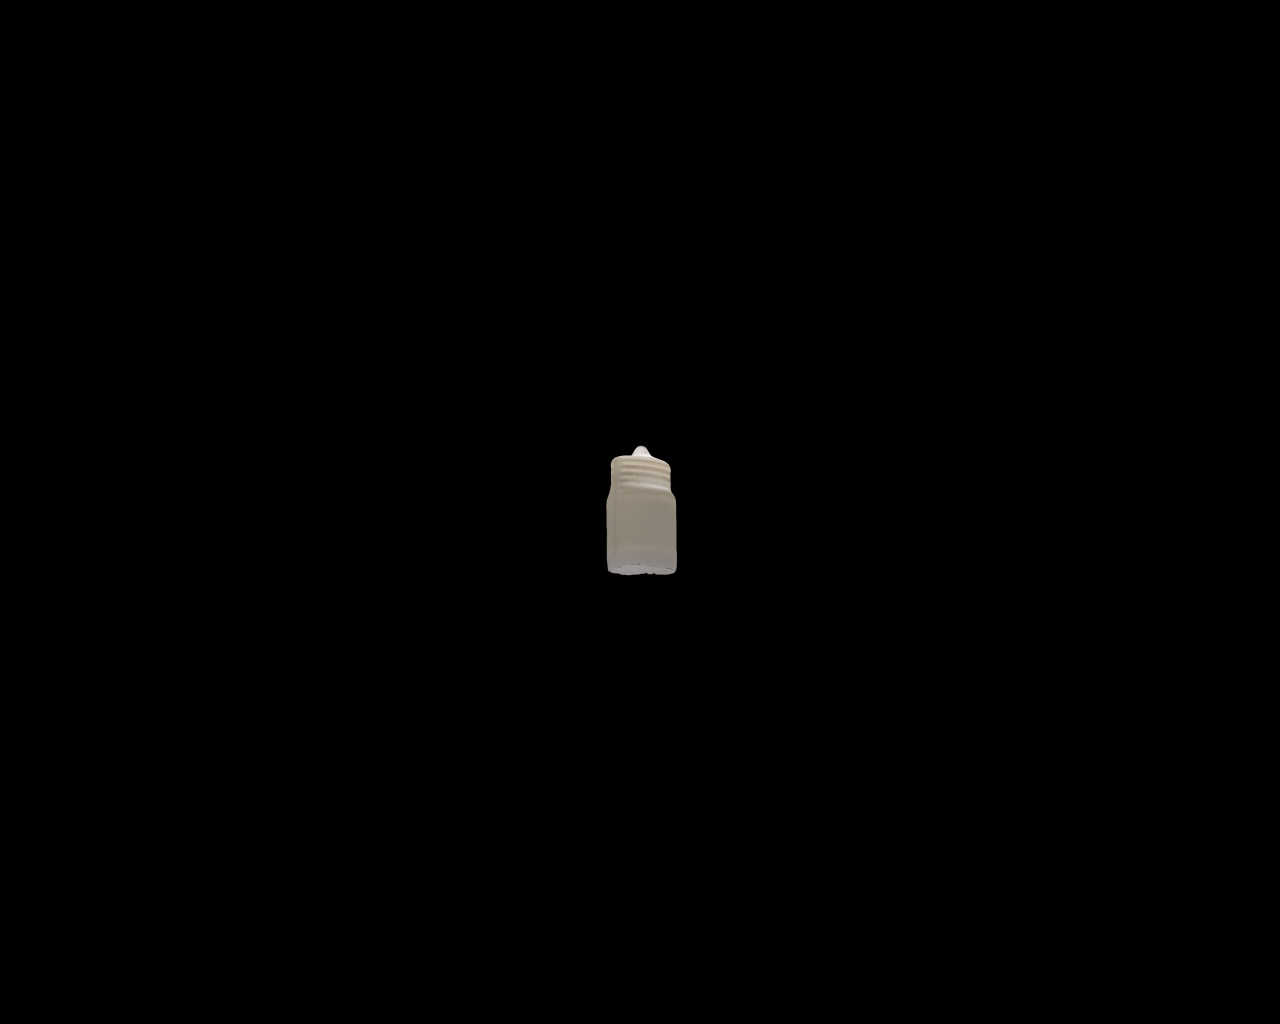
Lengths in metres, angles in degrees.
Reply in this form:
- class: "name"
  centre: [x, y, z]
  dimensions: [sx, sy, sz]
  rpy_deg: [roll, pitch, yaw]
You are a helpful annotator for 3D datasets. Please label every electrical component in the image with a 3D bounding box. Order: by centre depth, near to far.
- class: "electrical component"
  centre: [0.001, -0.003, 0.650]
  dimensions: [0.043, 0.081, 0.043]
  rpy_deg: [0, -11, 0]
